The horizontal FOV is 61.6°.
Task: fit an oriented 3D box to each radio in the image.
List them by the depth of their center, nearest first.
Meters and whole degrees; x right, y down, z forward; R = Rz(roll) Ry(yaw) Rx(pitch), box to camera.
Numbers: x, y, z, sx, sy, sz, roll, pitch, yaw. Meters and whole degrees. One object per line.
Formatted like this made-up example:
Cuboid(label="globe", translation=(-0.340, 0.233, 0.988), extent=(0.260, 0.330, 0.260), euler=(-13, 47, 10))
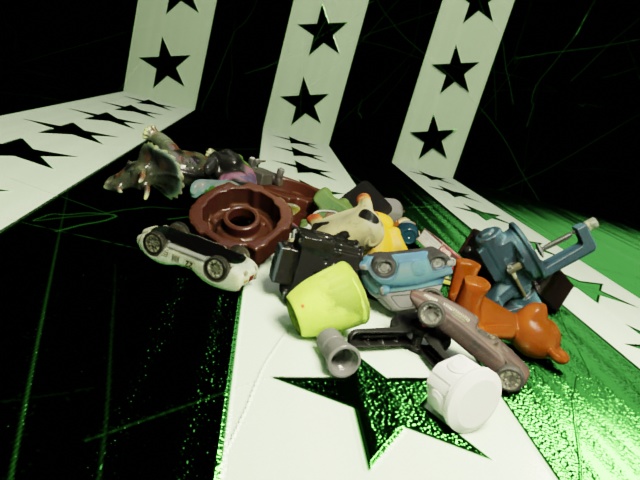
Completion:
Cuboid(label="radio", translation=(0.427, 0.062, 1.190), extent=(0.230, 0.073, 0.131), euler=(31, -2, 44))

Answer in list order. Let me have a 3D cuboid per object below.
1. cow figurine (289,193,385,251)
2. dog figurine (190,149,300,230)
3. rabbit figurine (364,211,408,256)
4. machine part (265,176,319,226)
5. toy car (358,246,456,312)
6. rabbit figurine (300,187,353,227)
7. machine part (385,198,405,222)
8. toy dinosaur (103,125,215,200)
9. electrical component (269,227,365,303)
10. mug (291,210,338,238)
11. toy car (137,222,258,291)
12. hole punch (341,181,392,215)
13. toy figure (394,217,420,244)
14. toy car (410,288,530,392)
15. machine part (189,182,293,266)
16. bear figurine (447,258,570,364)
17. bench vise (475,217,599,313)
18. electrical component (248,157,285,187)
Cuboid(label="cow figurine", translation=(0.018, 0.009, 0.921), extent=(0.195, 0.085, 0.127), euler=(-21, 37, 5))
Cuboid(label="dog figurine", translation=(-0.135, -0.083, 1.086), extent=(0.219, 0.108, 0.191), euler=(16, 54, 8))
Cuboid(label="rabbit figurine", translation=(0.148, 0.040, 1.011), extent=(0.173, 0.122, 0.162), euler=(32, 5, -15))
Cuboid(label="machine part", translation=(-0.092, -0.088, 1.247), extent=(0.202, 0.087, 0.201), euler=(20, 16, 20))
Cuboid(label="toy car", translation=(0.141, 0.066, 0.886), extent=(0.162, 0.102, 0.109), euler=(-5, 4, 0))
Cuboid(label="rabbit figurine", translation=(0.047, -0.036, 1.163), extent=(0.159, 0.121, 0.170), euler=(19, 2, 7))
Cuboid(label="machine part", translation=(0.137, -0.077, 1.429), extent=(0.243, 0.079, 0.079), euler=(2, 22, -39))
Cuboid(label="toy dinosaur", translation=(-0.288, -0.154, 1.245), extent=(0.404, 0.131, 0.192), euler=(4, 32, -47))
Cuboid(label="electrical component", translation=(-0.009, 0.045, 0.834), extent=(0.134, 0.114, 0.058), euler=(11, 13, -17))
Cuboid(label="mug", translation=(-0.002, -0.003, 1.025), extent=(0.107, 0.109, 0.081), euler=(3, 6, -9))
Cuboid(label="toy car", translation=(-0.194, 0.023, 0.844), extent=(0.202, 0.056, 0.073), euler=(20, 23, 17))
Cuboid(label="hole punch", translation=(0.101, -0.061, 1.292), extent=(0.142, 0.116, 0.092), euler=(51, -9, 18))
Cuboid(label="toy figure", translation=(0.223, -0.027, 1.394), extent=(0.064, 0.058, 0.154), euler=(35, 13, -8))
Cuboid(label="toy car", translation=(0.214, 0.134, 0.767), extent=(0.202, 0.053, 0.089), euler=(41, 17, 5))
Cuboid(label="machine part", translation=(-0.139, -0.029, 0.946), extent=(0.179, 0.056, 0.179), euler=(6, 45, -6))
Cuboid(label="bear figurine", translation=(0.307, 0.120, 0.870), extent=(0.196, 0.131, 0.120), euler=(11, 20, 5))
Cuboid(label="bench vise", translation=(0.407, 0.046, 0.990), extent=(0.223, 0.241, 0.129), euler=(59, 10, -3))
Cuboid(label="electrical component", translation=(-0.128, -0.150, 1.185), extent=(0.102, 0.045, 0.078), euler=(26, 17, 31))
